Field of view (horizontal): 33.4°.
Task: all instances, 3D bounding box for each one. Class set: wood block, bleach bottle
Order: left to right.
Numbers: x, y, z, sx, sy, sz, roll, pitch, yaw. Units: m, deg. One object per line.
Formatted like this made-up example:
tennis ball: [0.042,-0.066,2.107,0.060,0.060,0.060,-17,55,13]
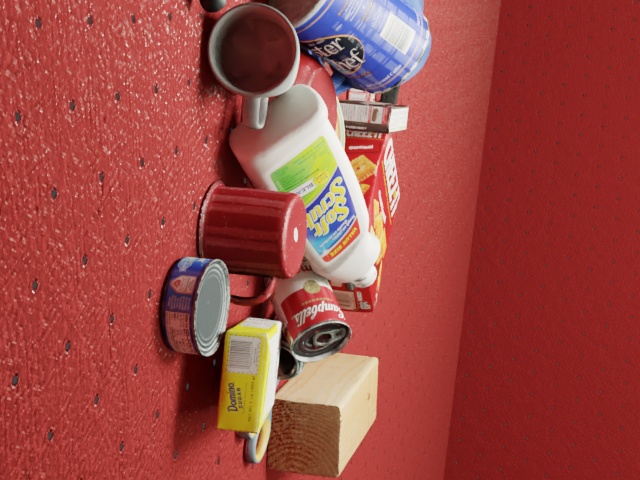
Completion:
bleach bottle: [0.006,-0.038,1.096,0.250,0.102,0.068,56,-1,-44]
wood block: [0.008,0.214,1.339,0.206,0.090,0.091,-32,125,-72]

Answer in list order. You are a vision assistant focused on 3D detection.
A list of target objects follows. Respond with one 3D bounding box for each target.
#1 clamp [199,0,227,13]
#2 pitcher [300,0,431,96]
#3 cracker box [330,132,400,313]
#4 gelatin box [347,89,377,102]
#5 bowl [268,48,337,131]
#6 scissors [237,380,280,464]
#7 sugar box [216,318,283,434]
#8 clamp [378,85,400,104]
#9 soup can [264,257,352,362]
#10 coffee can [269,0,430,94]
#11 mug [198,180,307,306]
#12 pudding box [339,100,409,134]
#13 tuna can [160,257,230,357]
clamp: [-0.081,-0.281,0.916,0.120,0.039,0.171,-71,158,-58]
pitcher: [0.040,-0.283,1.236,0.242,0.145,0.149,61,25,-60]
cracker box: [0.057,-0.031,1.476,0.164,0.072,0.213,78,22,-50]
gelatin box: [0.062,-0.212,1.507,0.073,0.030,0.089,-13,108,-76]
bowl: [-0.023,-0.135,1.124,0.162,0.055,0.162,3,90,-69]
scissors: [-0.056,0.178,1.227,0.201,0.016,0.096,-56,149,-62]
sugar box: [-0.067,0.128,1.043,0.176,0.048,0.093,114,-18,-89]
clamp: [0.100,-0.194,1.599,0.210,0.036,0.164,95,5,-56]
soup can: [-0.015,0.072,1.157,0.068,0.068,0.102,76,-8,-53]
coffee can: [0.030,-0.230,1.113,0.140,0.103,0.102,29,61,-35]
mug: [-0.063,0.005,1.002,0.093,0.081,0.117,53,44,-69]
pudding box: [0.062,-0.164,1.409,0.113,0.090,0.039,-33,128,-71]
tuna can: [-0.109,0.058,0.938,0.086,0.034,0.086,6,90,-75]
